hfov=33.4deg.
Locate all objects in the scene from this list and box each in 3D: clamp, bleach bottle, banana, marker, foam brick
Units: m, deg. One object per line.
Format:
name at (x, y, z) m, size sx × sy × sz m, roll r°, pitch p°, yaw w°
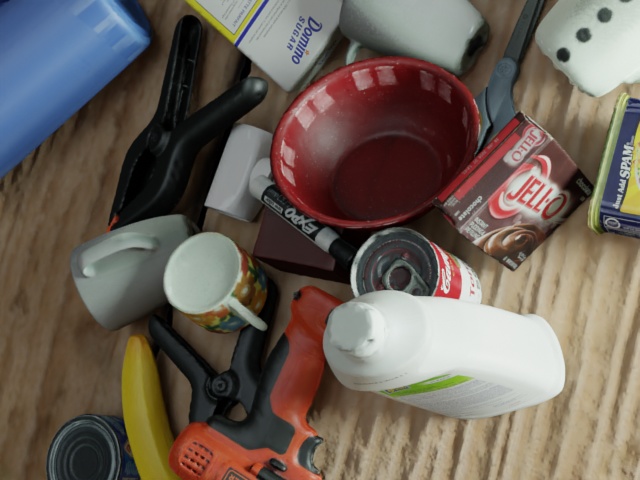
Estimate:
clamp at (-0.126, -0.086, 0.945) m, size 0.165 × 0.036 × 0.210 m, roll 38°, pitch 103°, yaw 51°
bleach bottle at (0.079, 0.072, 0.697) m, size 0.103 × 0.250 × 0.068 m, roll -21°, pitch 69°, yaw 21°
banana at (-0.130, 0.174, 0.899) m, size 0.070 × 0.037 × 0.198 m, roll -47°, pitch 57°, yaw 27°
marker at (-0.010, -0.013, 0.837) m, size 0.121 × 0.020 × 0.020 m, roll 39°, pitch 96°, yaw 30°
clamp at (-0.086, 0.121, 0.893) m, size 0.120 × 0.039 × 0.171 m, roll -13°, pitch 68°, yaw 24°
foam brick at (-0.006, 0.001, 0.873) m, size 0.078 × 0.051 × 0.053 m, roll 11°, pitch 79°, yaw 29°

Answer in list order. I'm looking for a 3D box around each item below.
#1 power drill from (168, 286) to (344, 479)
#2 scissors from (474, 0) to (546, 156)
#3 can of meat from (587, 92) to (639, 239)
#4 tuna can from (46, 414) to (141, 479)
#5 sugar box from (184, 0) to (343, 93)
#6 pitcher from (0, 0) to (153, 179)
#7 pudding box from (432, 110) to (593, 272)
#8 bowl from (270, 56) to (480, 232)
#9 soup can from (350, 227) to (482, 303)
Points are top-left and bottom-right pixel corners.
power drill at (0.001, 0.144, 0.817) m, size 0.184 × 0.057 × 0.187 m, roll 30°, pitch 86°, yaw 8°
scissors at (0.158, -0.117, 0.839) m, size 0.096 × 0.016 × 0.202 m, roll 40°, pitch 97°, yaw 28°
can of meat at (0.245, -0.047, 0.753) m, size 0.084 × 0.057 × 0.102 m, roll 13°, pitch 83°, yaw 28°
tuna can at (-0.198, 0.196, 0.934) m, size 0.086 × 0.033 × 0.086 m, roll -7°, pitch 74°, yaw 27°
sugar box at (-0.058, -0.219, 0.920) m, size 0.176 × 0.048 × 0.093 m, roll 42°, pitch 114°, yaw 6°
pitcher at (-0.287, -0.168, 1.022) m, size 0.243 × 0.145 × 0.149 m, roll -36°, pitch 102°, yaw 11°
pudding box at (0.142, -0.032, 0.770) m, size 0.090 × 0.113 × 0.039 m, roll -46°, pitch 59°, yaw 10°
bowl at (0.046, -0.063, 0.821) m, size 0.162 × 0.055 × 0.162 m, roll -8°, pitch 56°, yaw 12°
soup can at (0.074, 0.035, 0.794) m, size 0.069 × 0.102 × 0.068 m, roll -7°, pitch 75°, yaw 26°
